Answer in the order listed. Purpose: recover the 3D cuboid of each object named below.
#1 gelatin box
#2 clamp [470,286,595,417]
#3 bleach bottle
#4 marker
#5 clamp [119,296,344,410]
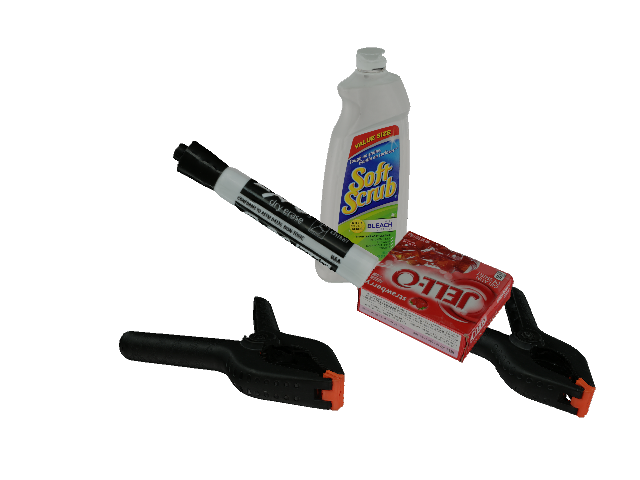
[{"bbox_3d":[0.082,0.038,0.765,0.089,0.030,0.073,25,47,23],"label":"gelatin box"},{"bbox_3d":[0.183,0.093,0.947,0.120,0.039,0.172,-23,43,-34],"label":"clamp"},{"bbox_3d":[0.044,-0.080,1.146,0.102,0.251,0.068,-3,25,-6],"label":"bleach bottle"},{"bbox_3d":[-0.025,-0.015,0.558,0.121,0.020,0.020,33,3,5],"label":"marker"},{"bbox_3d":[-0.049,0.096,0.930,0.210,0.036,0.164,15,22,38],"label":"clamp"}]
